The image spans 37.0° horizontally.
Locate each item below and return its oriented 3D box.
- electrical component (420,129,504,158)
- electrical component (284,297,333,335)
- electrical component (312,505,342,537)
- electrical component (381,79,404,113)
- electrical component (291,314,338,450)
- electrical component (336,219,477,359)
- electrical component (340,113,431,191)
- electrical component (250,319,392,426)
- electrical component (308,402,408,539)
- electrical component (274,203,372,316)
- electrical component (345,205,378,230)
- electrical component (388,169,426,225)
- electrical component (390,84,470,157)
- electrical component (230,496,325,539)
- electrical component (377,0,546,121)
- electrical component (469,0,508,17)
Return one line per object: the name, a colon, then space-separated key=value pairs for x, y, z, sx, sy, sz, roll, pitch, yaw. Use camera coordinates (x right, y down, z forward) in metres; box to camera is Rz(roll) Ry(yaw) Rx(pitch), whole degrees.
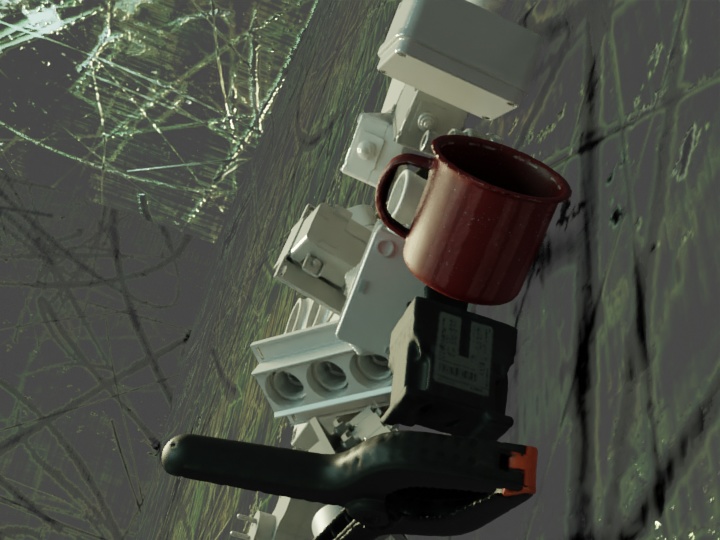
electrical component: x=0.078 y=-0.091 z=0.841 sx=0.048 sy=0.062 sz=0.048 roll=-161 pitch=90 yaw=-79
electrical component: x=-0.032 y=0.058 z=1.117 sx=0.186 sy=0.060 sz=0.105 roll=122 pitch=163 yaw=-47
electrical component: x=-0.014 y=0.212 z=0.824 sx=0.055 sy=0.045 sz=0.045 roll=-97 pitch=29 yaw=-65
electrical component: x=0.067 y=-0.199 z=1.105 sx=0.100 sy=0.048 sz=0.099 roll=175 pitch=114 yaw=-78
electrical component: x=-0.014 y=0.100 z=0.976 sx=0.108 sy=0.056 sz=0.108 roll=123 pitch=162 yaw=-49
electrical component: x=0.037 y=0.021 z=0.766 sx=0.048 sy=0.100 sz=0.099 roll=-61 pitch=-8 yaw=-81
electrical component: x=0.028 y=-0.114 z=1.045 sx=0.096 sy=0.061 sz=0.061 roll=-20 pitch=-47 yaw=-67
electrical component: x=-0.016 y=0.073 z=0.860 sx=0.121 sy=0.078 sz=0.063 roll=-16 pitch=19 yaw=29
electrical component: x=0.008 y=0.141 z=0.766 sx=0.063 sy=0.078 sz=0.121 roll=-40 pitch=11 yaw=-4
electrical component: x=0.000 y=0.000 z=0.892 sx=0.063 sy=0.121 sz=0.078 roll=-41 pitch=22 yaw=53
electrical component: x=-0.001 y=-0.007 z=0.986 sx=0.095 sy=0.054 sz=0.059 roll=80 pitch=170 yaw=-60
electrical component: x=0.059 y=-0.049 z=0.854 sx=0.044 sy=0.065 sz=0.044 roll=-161 pitch=90 yaw=-78
electrical component: x=0.068 y=-0.144 z=0.976 sx=0.096 sy=0.061 sz=0.061 roll=-91 pitch=22 yaw=-62
electrical component: x=-0.084 y=0.250 z=1.015 sx=0.052 sy=0.074 sz=0.138 roll=-111 pitch=42 yaw=-73
electrical component: x=0.078 y=-0.169 z=0.846 sx=0.078 sy=0.113 sz=0.057 roll=170 pitch=122 yaw=-77
electrical component: x=0.113 y=-0.250 z=0.985 sx=0.043 sy=0.043 sz=0.081 roll=-87 pitch=19 yaw=-53
